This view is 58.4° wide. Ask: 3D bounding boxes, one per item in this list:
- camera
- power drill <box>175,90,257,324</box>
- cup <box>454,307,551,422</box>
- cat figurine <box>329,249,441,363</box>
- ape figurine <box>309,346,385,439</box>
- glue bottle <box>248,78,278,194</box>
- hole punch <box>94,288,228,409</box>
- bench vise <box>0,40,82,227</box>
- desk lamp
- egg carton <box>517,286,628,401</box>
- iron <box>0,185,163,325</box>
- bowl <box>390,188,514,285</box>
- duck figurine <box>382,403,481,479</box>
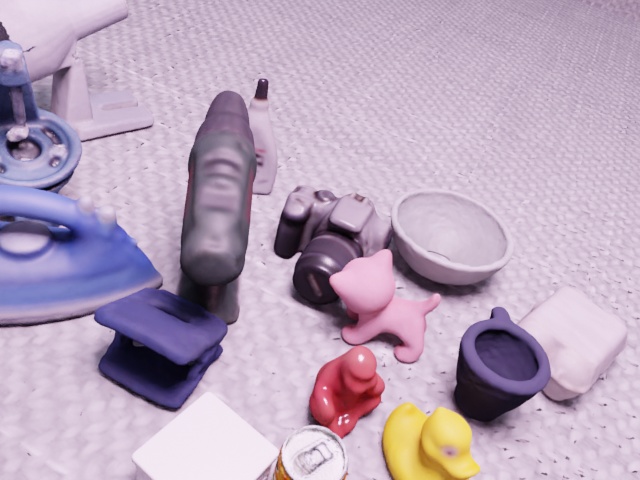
[{"bbox_3d":[0.006,0.003,0.703,0.143,0.101,0.137,23,41,9],"label":"camera"},{"bbox_3d":[-0.111,-0.018,0.606,0.076,0.208,0.229,5,41,-11],"label":"power drill"},{"bbox_3d":[0.180,0.136,0.608,0.091,0.095,0.118,14,40,-1],"label":"cup"},{"bbox_3d":[0.070,0.065,0.638,0.128,0.118,0.067,16,40,1],"label":"cat figurine"},{"bbox_3d":[0.030,0.140,0.560,0.078,0.092,0.076,2,42,-15],"label":"ape figurine"},{"bbox_3d":[-0.090,-0.141,0.782,0.078,0.173,0.037,4,41,-13],"label":"glue bottle"},{"bbox_3d":[-0.154,0.089,0.561,0.108,0.091,0.101,24,41,10],"label":"hole punch"},{"bbox_3d":[-0.361,-0.140,0.660,0.207,0.220,0.122,38,45,25],"label":"bench vise"},{"bbox_3d":[-0.347,-0.256,0.802,0.204,0.213,0.117,-23,53,-36],"label":"desk lamp"},{"bbox_3d":[0.294,0.119,0.683,0.151,0.069,0.107,-27,55,-38],"label":"egg carton"},{"bbox_3d":[-0.292,-0.001,0.583,0.259,0.141,0.118,0,42,-18],"label":"iron"},{"bbox_3d":[0.168,0.006,0.769,0.167,0.075,0.167,9,40,-7],"label":"bowl"},{"bbox_3d":[0.107,0.189,0.532,0.078,0.086,0.104,-13,48,-29],"label":"duck figurine"}]
